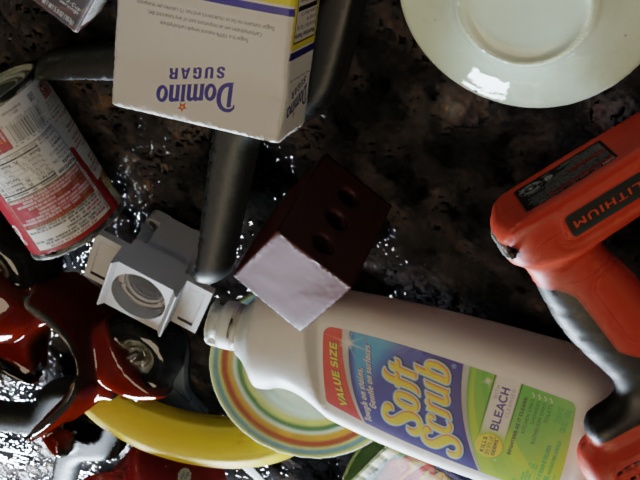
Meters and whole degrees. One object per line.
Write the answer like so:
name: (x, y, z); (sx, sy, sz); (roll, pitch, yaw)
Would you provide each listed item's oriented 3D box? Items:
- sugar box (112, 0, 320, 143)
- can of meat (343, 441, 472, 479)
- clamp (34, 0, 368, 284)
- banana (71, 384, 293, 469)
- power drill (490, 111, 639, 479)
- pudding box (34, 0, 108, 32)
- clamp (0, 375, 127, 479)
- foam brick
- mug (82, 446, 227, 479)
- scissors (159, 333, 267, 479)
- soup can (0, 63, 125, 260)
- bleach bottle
sugar box: (-0.044, -0.142, 0.502); (0.093, 0.048, 0.176); (15, 116, 14)
can of meat: (0.072, 0.159, 0.723); (0.084, 0.057, 0.102); (34, 132, -2)
clamp: (-0.057, -0.094, 0.573); (0.164, 0.036, 0.210); (45, 121, 2)
banana: (-0.081, 0.130, 0.762); (0.198, 0.037, 0.069); (-2, 98, 10)
power drill: (0.187, 0.030, 0.542); (0.184, 0.057, 0.187); (-31, 105, 7)
pudding box: (-0.146, -0.178, 0.552); (0.113, 0.039, 0.090); (36, 132, -8)
clamp: (-0.212, 0.145, 0.846); (0.120, 0.039, 0.172); (38, 128, -17)
foam brick: (-0.004, 0.001, 0.611); (0.053, 0.078, 0.051); (38, 133, -10)
mug: (-0.133, 0.194, 0.810); (0.117, 0.093, 0.082); (15, 134, -30)
scissors: (-0.089, 0.113, 0.781); (0.201, 0.016, 0.096); (37, 131, -10)
soup can: (-0.175, -0.048, 0.652); (0.069, 0.068, 0.102); (-12, 121, 31)
bleach bottle: (0.051, 0.088, 0.650); (0.251, 0.068, 0.103); (14, 112, 9)
